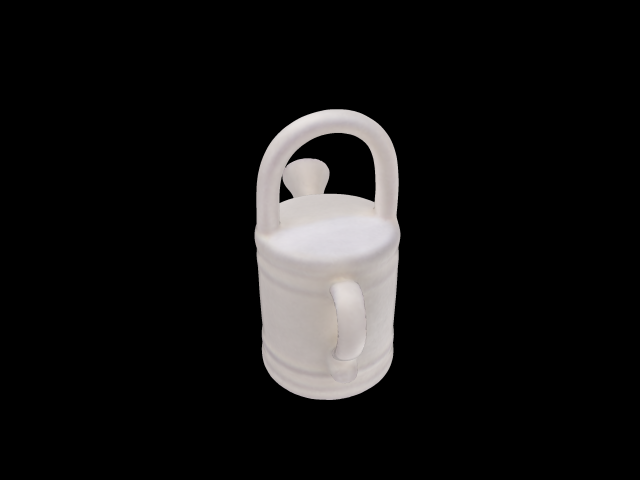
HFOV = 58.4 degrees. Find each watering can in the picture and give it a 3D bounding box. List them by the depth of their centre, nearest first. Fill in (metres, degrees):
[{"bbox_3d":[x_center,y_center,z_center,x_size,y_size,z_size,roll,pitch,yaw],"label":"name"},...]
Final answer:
[{"bbox_3d":[0.001,0.002,0.400,0.101,0.194,0.172,-18,35,-28],"label":"watering can"}]
